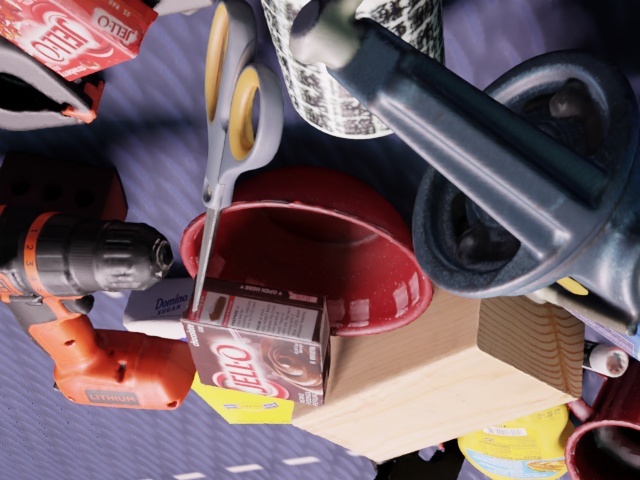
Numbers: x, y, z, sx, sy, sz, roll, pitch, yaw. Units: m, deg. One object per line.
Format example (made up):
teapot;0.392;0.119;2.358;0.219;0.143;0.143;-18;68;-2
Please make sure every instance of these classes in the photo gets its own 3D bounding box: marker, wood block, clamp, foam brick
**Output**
marker;0.161;0.072;0.720;0.020;0.020;0.121;28;173;-23
wood block;0.077;0.080;0.743;0.090;0.090;0.207;28;145;-24
clamp;-0.214;-0.099;0.613;0.171;0.039;0.120;24;148;-18
foam brick;-0.175;-0.018;0.713;0.078;0.053;0.051;10;149;4
clamp;0.059;0.179;0.858;0.209;0.164;0.036;11;141;-46

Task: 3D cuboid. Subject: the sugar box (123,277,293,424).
sugar box;-0.073;0.093;0.862;0.093;0.048;0.176;-6;145;28

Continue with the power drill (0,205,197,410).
power drill;-0.151;0.046;0.704;0.185;0.057;0.187;2;145;24

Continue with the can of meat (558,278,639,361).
can of meat;0.166;0.005;0.550;0.084;0.102;0.057;39;-171;37

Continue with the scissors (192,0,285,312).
scissors;-0.048;-0.025;0.571;0.016;0.096;0.202;-6;119;-23

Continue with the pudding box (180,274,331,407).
pudding box;-0.039;0.069;0.710;0.090;0.039;0.113;9;149;6

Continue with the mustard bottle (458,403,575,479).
mustard bottle;0.158;0.156;0.865;0.096;0.058;0.191;1;146;18

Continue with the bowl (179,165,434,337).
bowl;-0.004;0.001;0.679;0.162;0.055;0.162;10;149;6

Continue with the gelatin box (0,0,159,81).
gelatin box;-0.135;-0.116;0.542;0.073;0.030;0.089;33;162;-30

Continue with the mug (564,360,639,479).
mug;0.224;0.133;0.769;0.117;0.081;0.093;40;135;2
